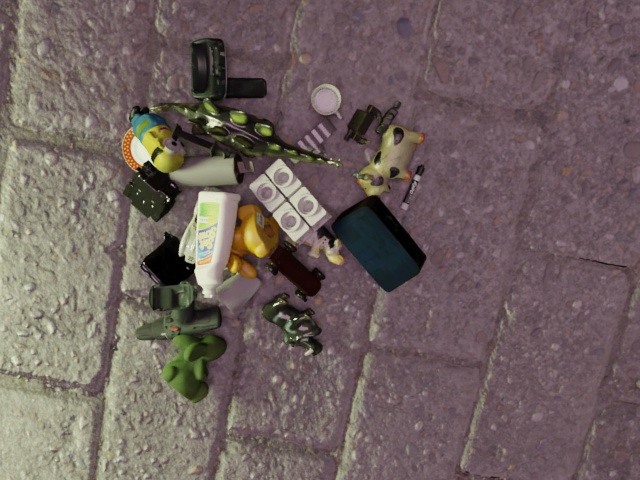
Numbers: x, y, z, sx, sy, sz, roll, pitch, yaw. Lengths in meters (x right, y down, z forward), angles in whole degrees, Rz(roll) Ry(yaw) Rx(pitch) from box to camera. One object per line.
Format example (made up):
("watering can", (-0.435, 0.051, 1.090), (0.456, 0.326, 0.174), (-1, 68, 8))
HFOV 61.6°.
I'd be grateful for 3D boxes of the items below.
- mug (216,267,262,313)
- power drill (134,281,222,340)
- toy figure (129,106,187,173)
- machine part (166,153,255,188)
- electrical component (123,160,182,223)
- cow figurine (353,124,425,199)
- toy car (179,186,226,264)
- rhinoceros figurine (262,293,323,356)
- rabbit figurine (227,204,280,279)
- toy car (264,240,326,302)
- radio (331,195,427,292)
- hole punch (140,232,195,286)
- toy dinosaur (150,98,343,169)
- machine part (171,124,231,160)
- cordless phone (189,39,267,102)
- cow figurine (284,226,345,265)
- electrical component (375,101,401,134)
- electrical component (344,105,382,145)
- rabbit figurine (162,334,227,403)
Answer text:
("mug", (-0.211, 0.114, 1.383), (0.107, 0.081, 0.109), (-37, 93, -5))
("power drill", (-0.369, 0.189, 1.344), (0.232, 0.086, 0.207), (-6, 142, -6))
("toy figure", (-0.386, -0.238, 1.277), (0.180, 0.082, 0.089), (46, 137, 18))
("machine part", (-0.277, -0.169, 1.318), (0.243, 0.079, 0.079), (-2, 100, 9))
("electrical component", (-0.416, -0.112, 1.322), (0.115, 0.058, 0.134), (43, 136, -4))
("cow figurine", (0.164, -0.189, 1.324), (0.127, 0.085, 0.194), (19, 102, -9))
("toy car", (-0.291, -0.037, 1.348), (0.073, 0.056, 0.201), (21, 84, -3))
("rhinoceros figurine", (-0.065, 0.224, 1.400), (0.190, 0.073, 0.112), (41, 96, -6))
("rabbit figurine", (-0.189, 0.016, 1.342), (0.173, 0.121, 0.162), (-19, 64, 26))
("toy car", (-0.064, 0.077, 1.345), (0.089, 0.053, 0.202), (-50, 130, -5))
("radio", (0.149, 0.008, 1.336), (0.131, 0.073, 0.229), (-35, 101, 37))
("hole punch", (-0.386, 0.068, 1.374), (0.142, 0.092, 0.116), (48, 59, -4))
("toy dinosaur", (-0.172, -0.246, 1.254), (0.472, 0.198, 0.105), (16, 97, -1))
("machine part", (-0.271, -0.220, 1.230), (0.139, 0.084, 0.039), (23, 93, -12))
("cordless phone", (-0.220, -0.409, 1.298), (0.184, 0.089, 0.146), (-2, 99, -11))
("cow figurine", (-0.002, -0.004, 1.366), (0.167, 0.068, 0.098), (25, 94, -4))
("electrical component", (0.169, -0.300, 1.313), (0.021, 0.063, 0.094), (37, 97, -6))
("electrical component", (0.107, -0.280, 1.314), (0.045, 0.078, 0.102), (26, 94, -27))
("rabbit figurine", (-0.326, 0.305, 1.393), (0.170, 0.121, 0.158), (-46, 139, -16))
